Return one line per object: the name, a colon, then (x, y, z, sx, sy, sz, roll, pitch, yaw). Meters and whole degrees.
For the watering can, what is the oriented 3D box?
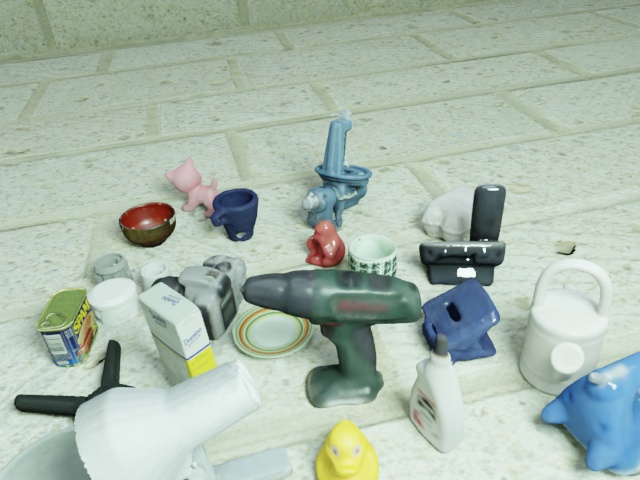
watering can: (0.332, 0.113, 0.764, 0.101, 0.194, 0.172, -4, 33, 2)

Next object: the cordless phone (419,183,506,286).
cordless phone: (0.246, -0.018, 0.983, 0.147, 0.185, 0.094, -2, 33, 3)

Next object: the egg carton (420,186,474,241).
egg carton: (0.277, -0.050, 1.134, 0.151, 0.069, 0.107, -29, 40, -32)

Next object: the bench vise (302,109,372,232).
bench vise: (0.039, -0.138, 1.158, 0.121, 0.220, 0.207, 4, 34, 13)

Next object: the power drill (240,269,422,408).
power drill: (0.020, 0.126, 0.768, 0.229, 0.209, 0.075, -6, 33, -3)

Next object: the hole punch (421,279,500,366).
hole punch: (0.207, 0.123, 0.859, 0.101, 0.091, 0.108, -9, 33, -7)

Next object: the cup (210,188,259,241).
cup: (-0.171, -0.038, 1.145, 0.091, 0.095, 0.118, 15, 38, 27)

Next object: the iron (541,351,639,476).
iron: (0.410, 0.178, 0.704, 0.259, 0.142, 0.118, -16, 35, -17)

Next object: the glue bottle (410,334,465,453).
glue bottle: (0.144, 0.180, 0.703, 0.037, 0.173, 0.077, -24, 38, -26)

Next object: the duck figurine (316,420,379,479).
duck figurine: (0.031, 0.253, 0.686, 0.077, 0.086, 0.104, -3, 33, 2)

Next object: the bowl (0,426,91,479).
bowl: (-0.288, 0.302, 0.658, 0.167, 0.075, 0.167, -3, 33, 2)

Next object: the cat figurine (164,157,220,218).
cat figurine: (-0.274, -0.122, 1.263, 0.127, 0.118, 0.067, 13, 37, 24)

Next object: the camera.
camera: (-0.207, 0.081, 0.962, 0.136, 0.101, 0.143, 5, 34, 14)

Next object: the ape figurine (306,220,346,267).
ape figurine: (0.010, 0.004, 1.062, 0.076, 0.092, 0.077, -11, 34, -10)

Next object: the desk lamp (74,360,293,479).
desk lamp: (-0.133, 0.231, 0.622, 0.203, 0.214, 0.117, -14, 34, -14)
